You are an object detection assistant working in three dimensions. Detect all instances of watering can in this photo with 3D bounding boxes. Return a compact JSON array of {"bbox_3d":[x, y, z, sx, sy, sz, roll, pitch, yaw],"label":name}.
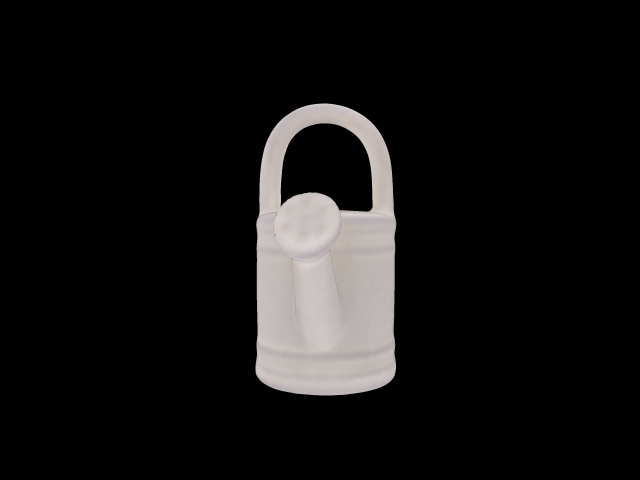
[{"bbox_3d":[0.006,0.001,0.400,0.101,0.194,0.172,-1,4,-14],"label":"watering can"}]
